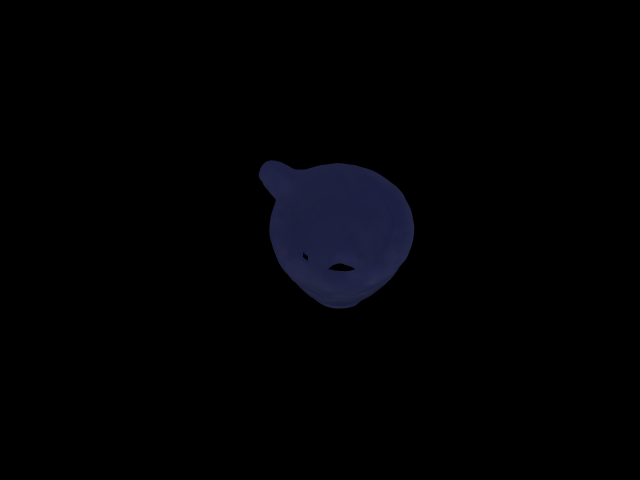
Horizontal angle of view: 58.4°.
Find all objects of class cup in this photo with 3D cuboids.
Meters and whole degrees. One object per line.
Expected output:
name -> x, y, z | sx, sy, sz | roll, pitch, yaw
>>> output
cup -> 0.004, 0.001, 0.400 | 0.117, 0.095, 0.092 | 38, 69, 18
